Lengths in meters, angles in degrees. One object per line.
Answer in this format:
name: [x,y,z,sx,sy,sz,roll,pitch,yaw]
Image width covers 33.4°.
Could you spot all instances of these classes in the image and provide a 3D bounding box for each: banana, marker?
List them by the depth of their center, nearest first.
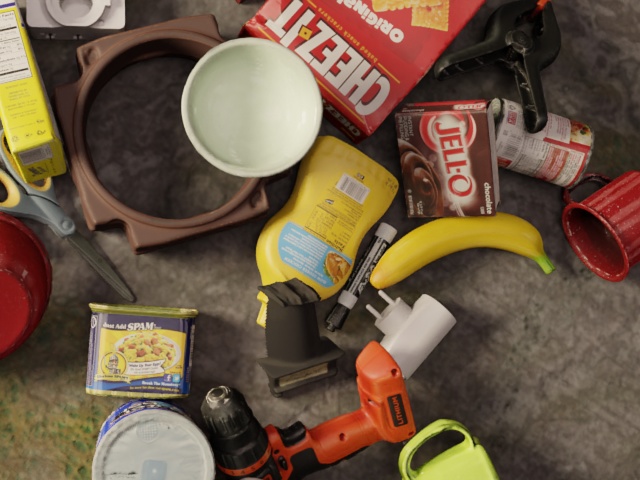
marker: [0.040,0.038,1.065,0.020,0.020,0.121,31,82,-7]
banana: [0.143,0.006,1.072,0.197,0.037,0.069,-5,73,-11]

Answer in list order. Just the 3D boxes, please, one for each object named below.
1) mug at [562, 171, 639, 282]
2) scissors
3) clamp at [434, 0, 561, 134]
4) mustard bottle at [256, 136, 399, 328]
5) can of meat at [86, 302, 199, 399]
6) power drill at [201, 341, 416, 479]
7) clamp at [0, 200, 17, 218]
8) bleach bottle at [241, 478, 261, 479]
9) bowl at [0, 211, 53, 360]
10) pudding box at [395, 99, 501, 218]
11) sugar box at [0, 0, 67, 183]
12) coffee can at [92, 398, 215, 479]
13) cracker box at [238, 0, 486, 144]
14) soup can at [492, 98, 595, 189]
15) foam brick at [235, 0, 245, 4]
mug: [0.300,-0.025,1.089,0.081,0.093,0.117,-33,57,-15]
scissors: [-0.258,-0.011,0.998,0.096,0.016,0.202,-31,93,-43]
clamp: [0.185,-0.190,1.067,0.120,0.039,0.171,27,53,-7]
mustard bottle: [-0.007,0.001,1.038,0.096,0.058,0.191,32,82,-22]
can of meat: [-0.168,0.104,1.005,0.102,0.057,0.084,4,88,-9]
power drill: [-0.010,0.170,0.993,0.187,0.057,0.184,-27,131,-12]
clamp: [-0.366,-0.069,0.969,0.164,0.036,0.210,-16,85,-37]
bleach bottle: [-0.065,0.343,0.964,0.102,0.068,0.251,-34,132,-43]
bowl: [-0.308,0.055,0.945,0.161,0.055,0.162,-14,118,-28]
pudding box: [0.126,-0.079,1.040,0.090,0.039,0.113,0,118,22]
sugar box: [-0.276,-0.150,0.967,0.048,0.093,0.176,-18,78,-12]
coffee can: [-0.151,0.198,0.960,0.102,0.140,0.103,1,86,-11]
cracker box: [0.051,-0.229,1.056,0.164,0.072,0.213,41,82,-5]
soup can: [0.216,-0.098,1.080,0.102,0.068,0.068,16,84,-9]
foam brick: [-0.064,-0.279,1.049,0.078,0.051,0.053,-39,95,-10]
